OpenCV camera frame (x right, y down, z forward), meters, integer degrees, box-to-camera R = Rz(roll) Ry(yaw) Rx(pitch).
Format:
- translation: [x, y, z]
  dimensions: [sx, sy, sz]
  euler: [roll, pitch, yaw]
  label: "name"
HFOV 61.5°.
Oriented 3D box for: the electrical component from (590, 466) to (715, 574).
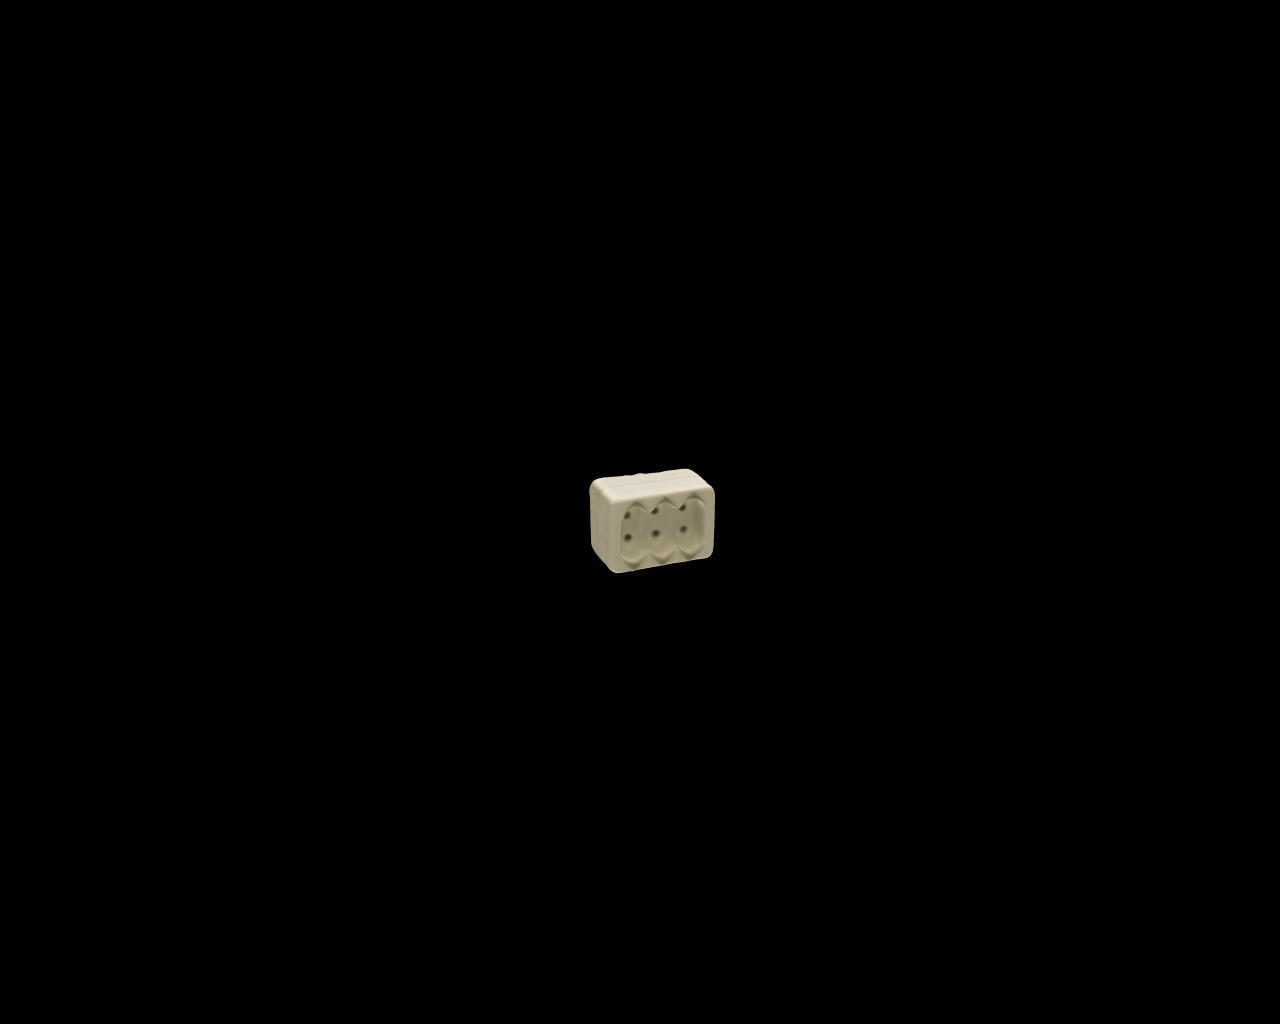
- translation: [0.001, -0.003, 0.650]
  dimensions: [0.066, 0.047, 0.077]
  euler: [-8, 24, -18]
  label: "electrical component"
